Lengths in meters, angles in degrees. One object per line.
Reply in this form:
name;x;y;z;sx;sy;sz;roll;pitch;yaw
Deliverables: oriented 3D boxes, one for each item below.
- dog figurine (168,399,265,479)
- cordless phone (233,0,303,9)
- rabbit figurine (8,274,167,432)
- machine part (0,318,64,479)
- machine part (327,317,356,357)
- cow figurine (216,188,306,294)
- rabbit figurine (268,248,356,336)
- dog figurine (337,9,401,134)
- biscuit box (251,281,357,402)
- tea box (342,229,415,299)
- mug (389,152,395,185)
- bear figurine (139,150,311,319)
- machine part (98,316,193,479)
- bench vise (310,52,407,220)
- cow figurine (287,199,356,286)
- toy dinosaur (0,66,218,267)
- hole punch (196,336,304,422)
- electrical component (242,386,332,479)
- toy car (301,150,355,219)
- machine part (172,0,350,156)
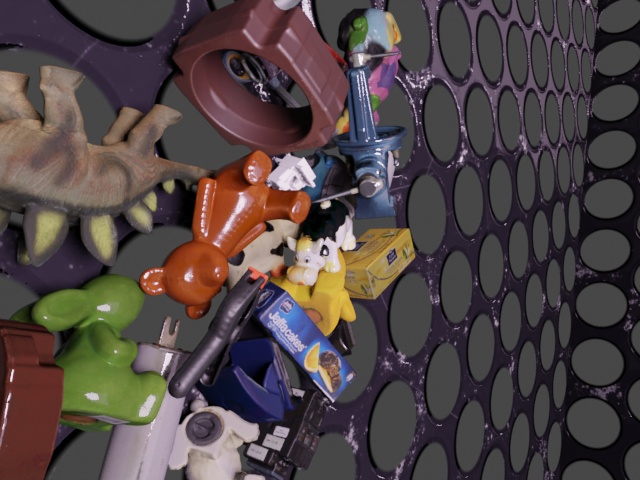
dog figurine;-0.145;0.334;0.750;0.190;0.121;0.172;100;-19;-46
cordless phone;-0.097;-0.425;0.802;0.184;0.089;0.146;51;52;-33
rabbit figurine;-0.258;0.112;0.597;0.159;0.121;0.170;32;47;-39
machine part;-0.296;0.153;0.481;0.056;0.180;0.179;19;75;-51
machine part;0.023;0.194;0.984;0.139;0.039;0.084;-29;117;-49
cow figurine;-0.094;-0.003;0.805;0.195;0.086;0.127;-27;116;-47
rabbit figurine;0.008;0.080;0.910;0.173;0.122;0.162;-73;145;-49
dog figurine;0.076;-0.280;0.984;0.191;0.109;0.219;49;54;-71
biscuit box;-0.027;0.155;0.812;0.059;0.063;0.202;-45;117;-14
tea box;0.101;0.041;1.033;0.169;0.098;0.068;-40;121;-46
mug;0.110;-0.138;1.045;0.109;0.081;0.107;25;89;-82
bear figurine;-0.119;0.000;0.661;0.120;0.132;0.196;45;60;-36
machine part;-0.210;0.215;0.659;0.079;0.079;0.243;27;68;-48
bench vise;0.068;-0.159;0.819;0.224;0.129;0.240;-48;133;-60
cow figurine;0.000;-0.002;0.815;0.167;0.068;0.098;-49;140;-55
toy dinosaur;-0.280;-0.072;0.548;0.471;0.105;0.198;3;87;-52
hole punch;-0.106;0.206;0.752;0.092;0.142;0.115;-24;95;-51
electrical component;-0.058;0.288;0.819;0.058;0.115;0.134;48;58;-35
toy car;0.021;-0.079;0.930;0.109;0.103;0.161;44;55;-41
machine part;-0.078;-0.214;0.726;0.200;0.202;0.087;47;51;-40
